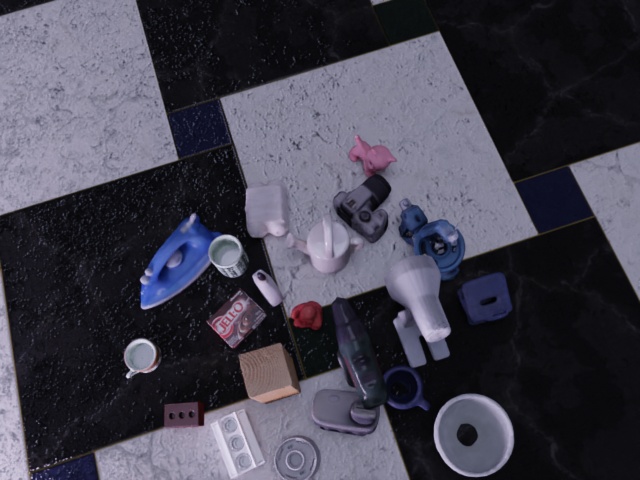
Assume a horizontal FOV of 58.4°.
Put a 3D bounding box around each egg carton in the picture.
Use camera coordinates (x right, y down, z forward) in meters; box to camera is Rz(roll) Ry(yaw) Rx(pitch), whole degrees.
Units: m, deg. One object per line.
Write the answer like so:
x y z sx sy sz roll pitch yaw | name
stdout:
-0.132 -0.078 1.426 0.107 0.069 0.150 -7 71 1 | egg carton

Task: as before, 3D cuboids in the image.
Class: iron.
-0.353 0.048 1.354 0.118 0.141 0.258 34 76 14 | iron

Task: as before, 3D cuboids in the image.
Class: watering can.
0.012 0.007 1.323 0.173 0.194 0.101 -22 71 -5 | watering can

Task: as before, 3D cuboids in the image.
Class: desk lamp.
0.223 0.157 1.251 0.118 0.213 0.203 -18 71 -3 | desk lamp

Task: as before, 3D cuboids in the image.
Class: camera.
0.122 -0.091 1.402 0.143 0.101 0.137 43 78 15 | camera

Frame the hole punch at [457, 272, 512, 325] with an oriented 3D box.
0.383 0.136 1.315 0.108 0.091 0.101 -17 71 -3 | hole punch

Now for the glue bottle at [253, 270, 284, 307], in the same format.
-0.125 0.100 1.308 0.037 0.173 0.078 -40 73 -10 | glue bottle

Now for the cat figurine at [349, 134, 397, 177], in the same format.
0.131 -0.215 1.435 0.067 0.118 0.127 -40 74 -11 | cat figurine

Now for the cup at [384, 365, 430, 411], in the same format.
0.188 0.334 1.254 0.117 0.095 0.092 35 76 14 | cup

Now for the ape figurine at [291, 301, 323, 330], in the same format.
-0.027 0.173 1.322 0.076 0.092 0.077 -43 74 -11 | ape figurine

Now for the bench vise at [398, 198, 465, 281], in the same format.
0.244 -0.011 1.305 0.207 0.220 0.121 37 76 14 | bench vise

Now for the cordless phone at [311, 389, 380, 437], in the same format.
0.054 0.359 1.203 0.147 0.185 0.094 4 71 4 | cordless phone

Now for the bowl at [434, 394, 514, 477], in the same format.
0.324 0.417 1.229 0.167 0.075 0.167 -1 71 3 | bowl

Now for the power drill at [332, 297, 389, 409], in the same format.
0.079 0.249 1.228 0.075 0.208 0.229 -21 71 -4 | power drill
